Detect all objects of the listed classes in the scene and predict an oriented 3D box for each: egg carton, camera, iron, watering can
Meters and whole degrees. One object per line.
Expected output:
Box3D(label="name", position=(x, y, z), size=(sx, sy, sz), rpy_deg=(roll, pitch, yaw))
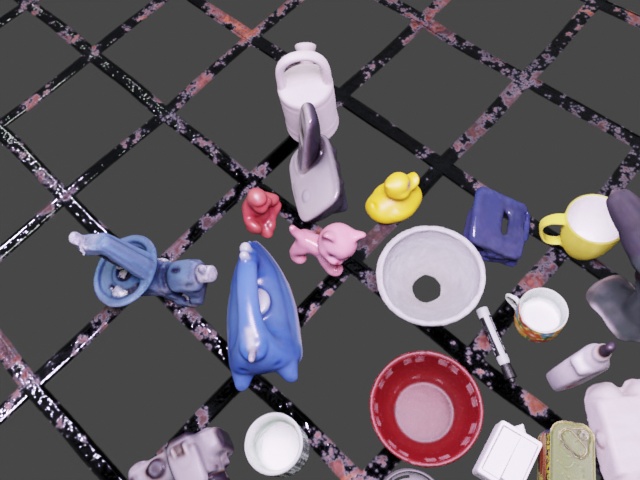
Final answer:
Box3D(label="egg carton", position=(0.429, 0.270, 0.788), size=(0.107, 0.069, 0.150), rpy_deg=(-7, 65, 3))
Box3D(label="camera", position=(-0.179, 0.350, 0.799), size=(0.143, 0.101, 0.136), rpy_deg=(-28, 65, -7))
Box3D(label="iron", position=(-0.102, 0.092, 0.887), size=(0.118, 0.141, 0.258), rpy_deg=(-11, 65, 1))
Box3D(label="watering can", position=(-0.027, -0.270, 1.017), size=(0.101, 0.194, 0.172), rpy_deg=(-23, 65, -4))

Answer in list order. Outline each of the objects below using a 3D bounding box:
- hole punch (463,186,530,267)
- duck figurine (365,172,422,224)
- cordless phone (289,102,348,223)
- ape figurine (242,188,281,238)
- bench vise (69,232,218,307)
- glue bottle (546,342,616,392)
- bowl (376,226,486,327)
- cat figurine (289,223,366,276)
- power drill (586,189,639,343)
Box3D(label="hole punch", position=(0.288, -0.023, 0.926), size=(0.101, 0.091, 0.109), rpy_deg=(10, 67, 11))
Box3D(label="duck figurine", position=(0.125, -0.079, 0.972), size=(0.104, 0.086, 0.077), rpy_deg=(-27, 65, -6))
Box3D(label="cordless phone", position=(-0.011, -0.127, 0.954), size=(0.094, 0.185, 0.147), rpy_deg=(-15, 64, -1))
Box3D(label="ape figurine", position=(-0.104, -0.056, 0.983), size=(0.078, 0.092, 0.076), rpy_deg=(-37, 67, -10))
Box3D(label="bench vise", position=(-0.274, 0.031, 0.891), size=(0.207, 0.220, 0.121), rpy_deg=(-15, 64, -1))
Box3D(label="glue bottle", position=(0.368, 0.167, 0.784), size=(0.078, 0.173, 0.037), rpy_deg=(-24, 65, -5))
Box3D(label="bowl", position=(0.173, 0.065, 0.907), size=(0.167, 0.075, 0.167), rpy_deg=(-2, 65, 5))
Box3D(label="cat figurine", position=(0.009, 0.003, 0.929), size=(0.127, 0.118, 0.067), rpy_deg=(17, 68, 14))
Box3D(label="power drill", position=(0.456, 0.060, 0.804), size=(0.075, 0.208, 0.229), rpy_deg=(-30, 66, -7))
